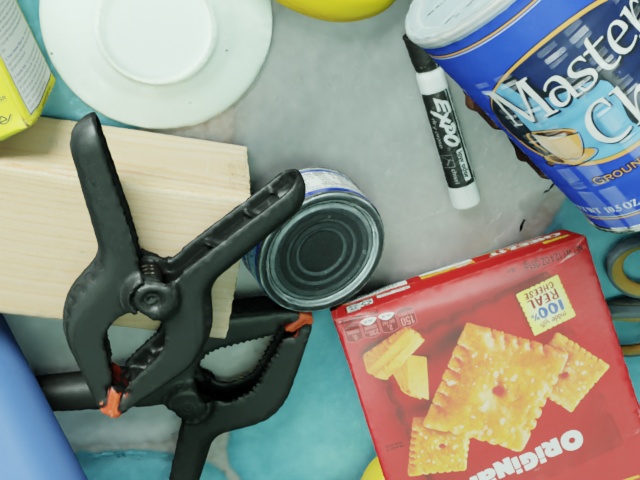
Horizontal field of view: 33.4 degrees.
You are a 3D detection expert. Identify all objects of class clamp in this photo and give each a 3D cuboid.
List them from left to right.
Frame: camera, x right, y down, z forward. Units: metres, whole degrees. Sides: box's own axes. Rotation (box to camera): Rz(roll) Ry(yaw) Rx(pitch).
[{"bbox_3d":[-0.096,0.015,0.557,0.120,0.039,0.172,25,110,-15],"label":"clamp"},{"bbox_3d":[-0.083,0.110,0.705,0.210,0.036,0.164,-31,115,12],"label":"clamp"}]

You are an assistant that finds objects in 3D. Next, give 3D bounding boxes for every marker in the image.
[{"bbox_3d":[0.074,-0.075,0.645,0.020,0.020,0.121,-19,116,3],"label":"marker"}]

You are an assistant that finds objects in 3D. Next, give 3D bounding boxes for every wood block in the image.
[{"bbox_3d":[-0.149,-0.014,0.611,0.206,0.090,0.091,7,114,-9],"label":"wood block"}]

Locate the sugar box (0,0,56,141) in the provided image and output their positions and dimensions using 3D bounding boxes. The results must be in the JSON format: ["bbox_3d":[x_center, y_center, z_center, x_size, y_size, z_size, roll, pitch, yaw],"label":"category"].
[{"bbox_3d":[-0.197,-0.141,0.544,0.048,0.093,0.176,-22,115,4],"label":"sugar box"}]

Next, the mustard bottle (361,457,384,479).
[{"bbox_3d":[0.086,0.182,0.745,0.191,0.058,0.096,-14,111,1],"label":"mustard bottle"}]

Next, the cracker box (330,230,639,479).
[{"bbox_3d":[0.115,0.119,0.673,0.164,0.072,0.214,-18,93,2],"label":"cracker box"}]

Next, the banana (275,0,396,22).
[{"bbox_3d":[-0.030,-0.176,0.580,0.197,0.037,0.069,33,80,-22],"label":"banana"}]

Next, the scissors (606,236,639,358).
[{"bbox_3d":[0.273,0.029,0.716,0.201,0.016,0.096,-13,115,-1],"label":"scissors"}]

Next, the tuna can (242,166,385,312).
[{"bbox_3d":[-0.004,0.001,0.650,0.086,0.034,0.086,-12,124,-19],"label":"tuna can"}]

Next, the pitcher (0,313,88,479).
[{"bbox_3d":[-0.198,0.163,0.605,0.149,0.243,0.145,-17,154,-29],"label":"pitcher"}]

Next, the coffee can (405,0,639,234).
[{"bbox_3d":[0.124,-0.086,0.505,0.103,0.103,0.140,-43,112,14],"label":"coffee can"}]
